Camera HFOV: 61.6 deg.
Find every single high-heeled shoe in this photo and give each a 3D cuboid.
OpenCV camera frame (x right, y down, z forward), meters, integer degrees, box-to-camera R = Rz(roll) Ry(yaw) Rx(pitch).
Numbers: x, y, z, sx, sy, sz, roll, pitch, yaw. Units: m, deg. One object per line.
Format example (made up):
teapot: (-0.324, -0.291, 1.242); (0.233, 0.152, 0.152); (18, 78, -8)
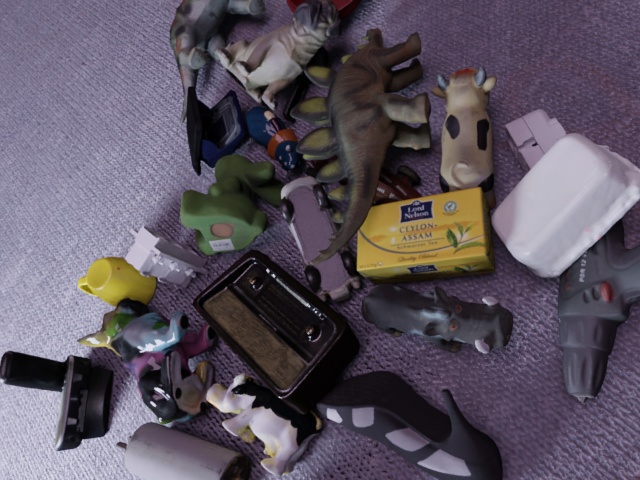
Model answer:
high-heeled shoe: (0.102, 0.248, 0.676); (0.249, 0.086, 0.145); (-13, 102, 43)

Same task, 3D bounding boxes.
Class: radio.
radio: (-0.062, 0.119, 0.755); (0.131, 0.073, 0.230); (-44, 52, -13)

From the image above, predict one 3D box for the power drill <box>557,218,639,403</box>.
power drill: (0.359, 0.054, 0.580); (0.207, 0.086, 0.232); (-31, 43, 52)

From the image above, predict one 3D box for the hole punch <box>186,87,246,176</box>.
hole punch: (-0.192, -0.200, 0.962); (0.092, 0.115, 0.142); (-7, 62, -24)

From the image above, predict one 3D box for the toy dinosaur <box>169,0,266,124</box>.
toy dinosaur: (-0.226, -0.435, 1.059); (0.192, 0.131, 0.404); (32, 89, 43)

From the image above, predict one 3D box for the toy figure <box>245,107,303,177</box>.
toy figure: (-0.073, -0.170, 0.907); (0.058, 0.064, 0.155); (-36, 58, -9)

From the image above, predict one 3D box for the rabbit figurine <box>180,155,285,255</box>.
rabbit figurine: (-0.138, -0.081, 0.875); (0.159, 0.121, 0.170); (-11, 51, 16)

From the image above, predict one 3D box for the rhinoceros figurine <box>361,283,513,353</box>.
rhinoceros figurine: (0.146, 0.092, 0.675); (0.191, 0.112, 0.073); (9, 71, 35)

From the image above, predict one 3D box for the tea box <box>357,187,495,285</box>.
tea box: (0.139, -0.001, 0.713); (0.170, 0.068, 0.098); (-11, 63, 25)

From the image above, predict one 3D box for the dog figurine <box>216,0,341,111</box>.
dog figurine: (-0.067, -0.335, 0.924); (0.190, 0.121, 0.173); (-46, 49, -5)

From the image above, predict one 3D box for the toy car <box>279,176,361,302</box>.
toy car: (-0.002, -0.002, 0.803); (0.073, 0.056, 0.202); (-23, 71, 4)

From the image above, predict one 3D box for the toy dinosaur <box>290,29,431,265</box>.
toy dinosaur: (0.063, -0.169, 0.785); (0.199, 0.104, 0.471); (-6, 52, 13)

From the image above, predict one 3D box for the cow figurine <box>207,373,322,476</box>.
cow figurine: (-0.081, 0.235, 0.745); (0.168, 0.068, 0.098); (35, 81, 28)

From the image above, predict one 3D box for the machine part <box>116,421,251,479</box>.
machine part: (-0.188, 0.315, 0.757); (0.243, 0.079, 0.079); (6, 73, 26)

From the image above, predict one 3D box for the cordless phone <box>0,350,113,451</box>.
cordless phone: (-0.417, 0.245, 0.827); (0.089, 0.184, 0.146); (-9, 66, 16)

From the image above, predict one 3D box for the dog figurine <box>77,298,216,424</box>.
dog figurine: (-0.277, 0.183, 0.837); (0.219, 0.108, 0.191); (-7, 70, 27)

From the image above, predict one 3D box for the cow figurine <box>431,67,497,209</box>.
cow figurine: (0.200, -0.147, 0.737); (0.086, 0.127, 0.195); (-1, 72, 21)

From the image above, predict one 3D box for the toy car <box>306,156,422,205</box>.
toy car: (0.063, -0.100, 0.825); (0.202, 0.053, 0.089); (35, 84, 32)
